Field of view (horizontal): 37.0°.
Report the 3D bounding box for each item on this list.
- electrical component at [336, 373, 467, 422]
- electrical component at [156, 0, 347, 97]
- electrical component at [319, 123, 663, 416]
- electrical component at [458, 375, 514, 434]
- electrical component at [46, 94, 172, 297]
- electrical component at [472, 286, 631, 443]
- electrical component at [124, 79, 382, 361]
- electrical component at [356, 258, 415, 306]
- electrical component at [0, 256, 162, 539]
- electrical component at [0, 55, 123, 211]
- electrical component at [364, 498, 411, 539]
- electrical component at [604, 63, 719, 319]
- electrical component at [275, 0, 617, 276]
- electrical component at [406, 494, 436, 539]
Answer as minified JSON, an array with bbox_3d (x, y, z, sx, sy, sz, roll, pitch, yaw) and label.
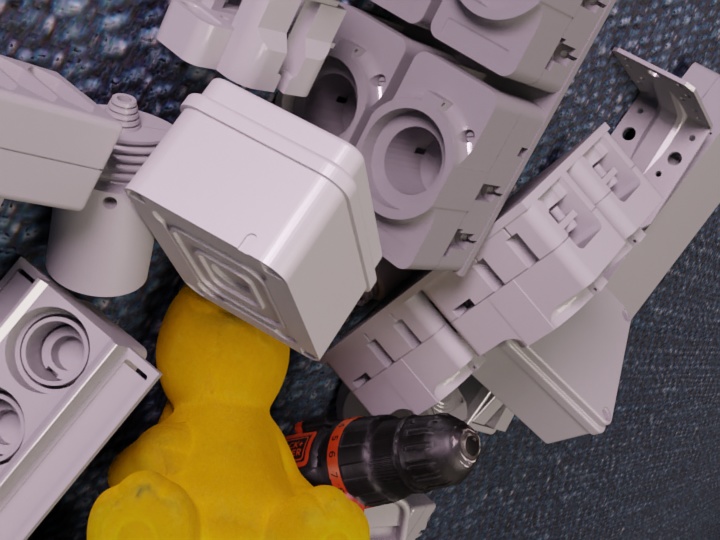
[{"bbox_3d":[0.028,0.096,0.725,0.051,0.080,0.080,-24,140,-48],"label":"electrical component"},{"bbox_3d":[-0.038,-0.110,0.438,0.078,0.058,0.057,-3,127,-53],"label":"electrical component"},{"bbox_3d":[0.073,0.009,0.608,0.186,0.060,0.105,-40,180,45],"label":"electrical component"},{"bbox_3d":[0.093,0.083,0.817,0.096,0.061,0.062,-55,150,5],"label":"electrical component"},{"bbox_3d":[-0.103,-0.034,0.442,0.043,0.043,0.081,-18,136,-44],"label":"electrical component"},{"bbox_3d":[0.129,0.045,0.745,0.109,0.056,0.108,43,47,-23],"label":"electrical component"},{"bbox_3d":[-0.038,-0.018,0.445,0.057,0.078,0.113,-57,163,-16],"label":"electrical component"},{"bbox_3d":[0.000,0.000,0.620,0.062,0.043,0.043,-39,147,-20],"label":"electrical component"},{"bbox_3d":[-0.150,0.067,0.462,0.121,0.079,0.063,-51,172,-3],"label":"electrical component"},{"bbox_3d":[-0.142,-0.037,0.381,0.083,0.047,0.075,9,114,-57],"label":"electrical component"},{"bbox_3d":[-0.006,0.171,0.697,0.054,0.059,0.095,0,113,-17],"label":"electrical component"},{"bbox_3d":[0.239,-0.062,0.865,0.186,0.060,0.105,-53,150,1],"label":"electrical component"},{"bbox_3d":[0.038,-0.104,0.500,0.060,0.105,0.186,2,120,-55],"label":"electrical component"},{"bbox_3d":[0.029,0.201,0.868,0.077,0.047,0.065,11,112,-57],"label":"electrical component"}]
